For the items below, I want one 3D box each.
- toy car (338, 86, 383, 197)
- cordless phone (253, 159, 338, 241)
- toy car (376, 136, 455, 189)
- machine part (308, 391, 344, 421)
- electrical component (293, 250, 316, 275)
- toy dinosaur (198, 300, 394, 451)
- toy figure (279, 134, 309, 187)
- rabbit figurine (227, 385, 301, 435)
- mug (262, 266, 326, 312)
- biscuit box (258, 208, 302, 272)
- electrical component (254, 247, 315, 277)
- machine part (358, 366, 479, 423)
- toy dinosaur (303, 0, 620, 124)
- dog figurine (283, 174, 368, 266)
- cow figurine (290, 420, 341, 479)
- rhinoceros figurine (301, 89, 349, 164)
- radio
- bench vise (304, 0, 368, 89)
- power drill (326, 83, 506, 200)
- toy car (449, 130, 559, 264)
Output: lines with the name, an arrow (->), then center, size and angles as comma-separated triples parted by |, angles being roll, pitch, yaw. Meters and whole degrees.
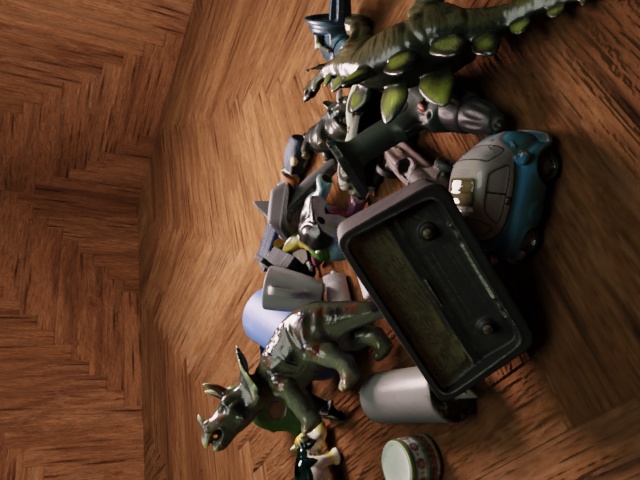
toy car -> 0.076, -0.175, 0.934 | 0.056, 0.073, 0.201 | 14, 97, 59
cordless phone -> -0.033, -0.088, 1.100 | 0.089, 0.184, 0.146 | 48, 177, 17
toy car -> 0.141, -0.110, 0.823 | 0.202, 0.053, 0.089 | 57, 137, 49
machine part -> -0.022, 0.288, 0.976 | 0.039, 0.139, 0.084 | -59, 16, -21
electrical component -> -0.043, 0.041, 1.151 | 0.078, 0.045, 0.102 | -45, 46, 53
toy dinosaur -> -0.023, 0.179, 0.862 | 0.192, 0.131, 0.405 | 44, 98, 14
toy figure -> -0.063, -0.161, 1.219 | 0.058, 0.064, 0.154 | 30, 122, 21
rabbit figurine -> -0.115, 0.349, 1.142 | 0.170, 0.159, 0.121 | 149, 113, -75
mug -> -0.045, 0.091, 0.963 | 0.109, 0.107, 0.080 | 69, -151, -81
biscuit box -> -0.087, -0.022, 1.233 | 0.063, 0.059, 0.202 | 59, 135, 51
electrical component -> -0.075, 0.048, 1.054 | 0.075, 0.119, 0.048 | 21, 73, 49
machine part -> 0.130, 0.216, 0.748 | 0.243, 0.079, 0.079 | -32, 57, 56
toy dinosaur -> 0.146, -0.261, 0.721 | 0.472, 0.105, 0.198 | -14, 49, 39
dog figurine -> -0.002, -0.003, 1.006 | 0.219, 0.108, 0.191 | 124, 163, -49
cow figurine -> -0.014, 0.405, 0.965 | 0.167, 0.098, 0.068 | -111, 31, -41
rhinoceros figurine -> 0.029, -0.218, 1.048 | 0.190, 0.073, 0.112 | -32, 46, 59
radio -> 0.130, 0.051, 0.606 | 0.131, 0.229, 0.073 | -32, 12, 7
bench vise -> 0.036, -0.410, 0.991 | 0.224, 0.129, 0.240 | -95, 4, -61
power drill -> 0.118, -0.151, 0.756 | 0.207, 0.086, 0.232 | -40, 35, 8
toy car -> 0.202, -0.057, 0.637 | 0.109, 0.103, 0.161 | 17, 98, 64
